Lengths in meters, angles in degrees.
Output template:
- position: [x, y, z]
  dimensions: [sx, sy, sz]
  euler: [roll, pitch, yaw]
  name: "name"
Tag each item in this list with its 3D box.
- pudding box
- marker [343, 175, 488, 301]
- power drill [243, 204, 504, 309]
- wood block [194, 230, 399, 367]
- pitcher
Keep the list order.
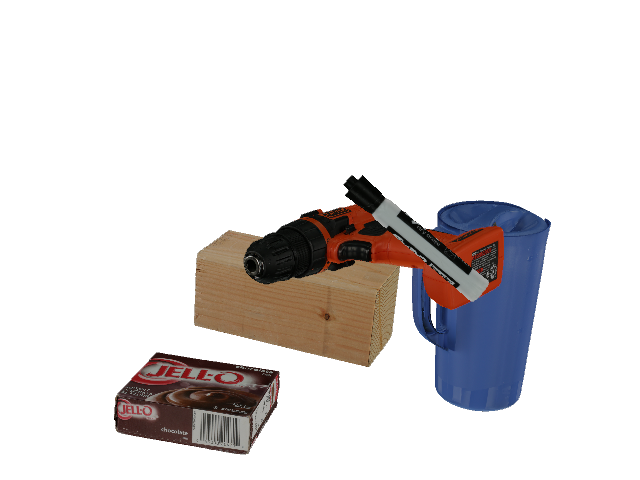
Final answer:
- position: [-0.098, 0.130, 0.866]
  dimensions: [0.113, 0.039, 0.090]
  euler: [9, 19, 10]
  name: "pudding box"
- position: [0.065, -0.003, 0.738]
  dimensions: [0.121, 0.020, 0.020]
  euler: [40, -1, -1]
  name: "marker"
- position: [0.050, 0.012, 0.931]
  dimensions: [0.188, 0.057, 0.184]
  euler: [12, 21, 35]
  name: "power drill"
- position: [-0.027, 0.062, 1.180]
  dimensions: [0.206, 0.091, 0.090]
  euler: [12, 23, 17]
  name: "wood block"
- position: [0.191, 0.081, 1.296]
  dimensions: [0.149, 0.243, 0.144]
  euler: [7, 20, 13]
  name: "pitcher"
